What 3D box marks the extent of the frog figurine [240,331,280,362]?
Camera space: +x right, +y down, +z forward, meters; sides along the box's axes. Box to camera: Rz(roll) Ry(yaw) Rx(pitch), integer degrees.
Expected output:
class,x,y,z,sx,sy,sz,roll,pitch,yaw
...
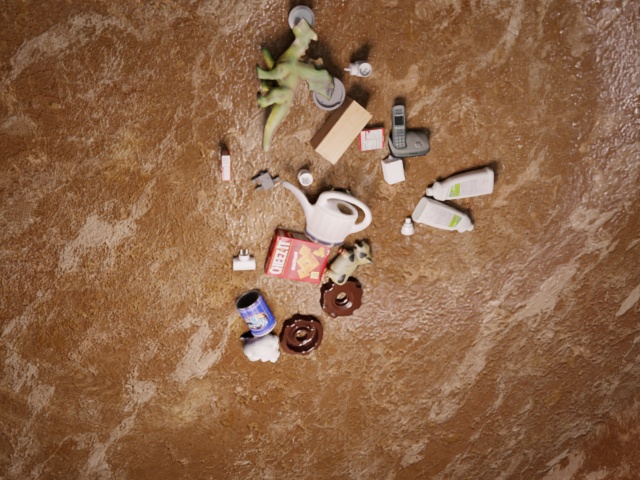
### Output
class,x,y,z,sx,sy,sz,roll,pitch,yaw
frog figurine,-0.218,0.420,1.986,0.139,0.123,0.158,-35,106,-19

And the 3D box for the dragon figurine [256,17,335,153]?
class,x,y,z,sx,sy,sz,roll,pitch,yaw
dragon figurine,-0.074,-0.479,1.617,0.243,0.124,0.403,-1,112,0

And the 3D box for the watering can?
class,x,y,z,sx,sy,sz,roll,pitch,yaw
watering can,0.006,-0.091,1.812,0.347,0.106,0.219,17,128,-12
